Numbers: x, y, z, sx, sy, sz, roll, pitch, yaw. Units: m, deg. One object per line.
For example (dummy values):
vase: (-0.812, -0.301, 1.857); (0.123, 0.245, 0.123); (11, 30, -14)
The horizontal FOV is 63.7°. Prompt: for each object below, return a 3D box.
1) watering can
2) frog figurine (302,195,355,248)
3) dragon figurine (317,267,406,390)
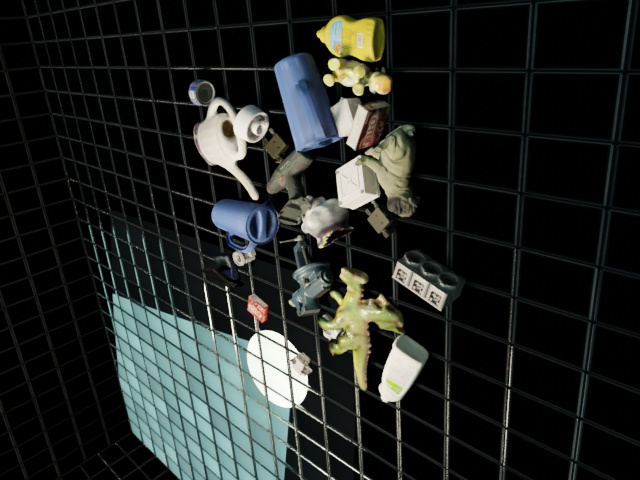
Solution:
watering can: (-0.309, -0.291, 1.700); (0.224, 0.105, 0.345); (-3, 105, 49)
frog figurine: (0.004, -0.074, 1.462); (0.136, 0.122, 0.162); (-38, 68, 16)
dragon figurine: (0.137, 0.256, 1.491); (0.241, 0.124, 0.407); (-16, 104, 41)
